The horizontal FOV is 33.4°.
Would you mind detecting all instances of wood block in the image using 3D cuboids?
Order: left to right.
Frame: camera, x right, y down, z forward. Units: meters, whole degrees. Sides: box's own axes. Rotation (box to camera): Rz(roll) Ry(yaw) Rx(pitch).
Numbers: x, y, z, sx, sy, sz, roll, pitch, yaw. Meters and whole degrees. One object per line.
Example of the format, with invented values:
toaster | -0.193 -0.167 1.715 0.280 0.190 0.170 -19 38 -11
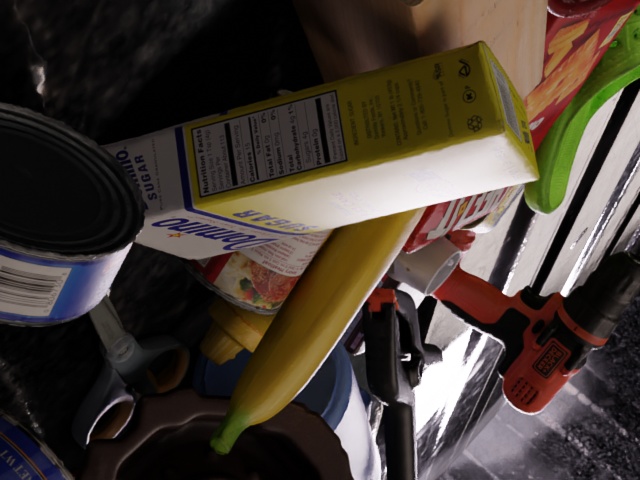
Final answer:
wood block | 0.049 -0.116 0.512 0.090 0.091 0.206 -48 162 -6

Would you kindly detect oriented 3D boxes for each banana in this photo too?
banana | 0.007 0.031 0.578 0.198 0.037 0.069 -57 -172 12

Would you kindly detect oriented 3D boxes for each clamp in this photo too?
clamp | 0.065 0.117 0.880 0.210 0.036 0.164 66 30 -52

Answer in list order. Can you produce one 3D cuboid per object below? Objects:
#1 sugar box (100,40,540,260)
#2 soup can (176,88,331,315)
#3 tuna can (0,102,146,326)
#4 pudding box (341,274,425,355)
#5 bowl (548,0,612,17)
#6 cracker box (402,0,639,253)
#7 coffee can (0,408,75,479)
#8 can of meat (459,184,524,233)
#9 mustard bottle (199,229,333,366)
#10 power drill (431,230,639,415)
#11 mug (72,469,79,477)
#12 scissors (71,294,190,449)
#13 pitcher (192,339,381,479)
sugar box | 0.000 -0.033 0.470 0.176 0.048 0.093 -16 166 18
soup can | -0.023 -0.021 0.567 0.102 0.068 0.068 -56 161 15
tuna can | -0.105 -0.011 0.363 0.086 0.086 0.034 -20 147 -57
pudding box | 0.062 0.048 0.954 0.113 0.039 0.090 -21 145 -60
bowl | 0.155 -0.203 0.575 0.162 0.055 0.162 -35 151 -23
cracker box | 0.126 -0.104 0.752 0.163 0.072 0.214 -21 147 -55
coffee can | -0.182 0.156 0.480 0.140 0.103 0.103 -36 157 -38
can of meat | 0.144 -0.055 0.915 0.102 0.057 0.083 -53 163 8
mustard bottle | -0.004 0.001 0.656 0.191 0.058 0.096 -47 -172 -1
power drill | 0.181 0.042 0.983 0.057 0.188 0.185 -14 142 -59
mug | -0.154 0.204 0.686 0.117 0.093 0.082 22 115 -39
scissors | -0.124 0.075 0.599 0.096 0.016 0.201 -49 162 -4
pitcher | -0.030 0.151 0.800 0.145 0.149 0.243 -4 153 3
